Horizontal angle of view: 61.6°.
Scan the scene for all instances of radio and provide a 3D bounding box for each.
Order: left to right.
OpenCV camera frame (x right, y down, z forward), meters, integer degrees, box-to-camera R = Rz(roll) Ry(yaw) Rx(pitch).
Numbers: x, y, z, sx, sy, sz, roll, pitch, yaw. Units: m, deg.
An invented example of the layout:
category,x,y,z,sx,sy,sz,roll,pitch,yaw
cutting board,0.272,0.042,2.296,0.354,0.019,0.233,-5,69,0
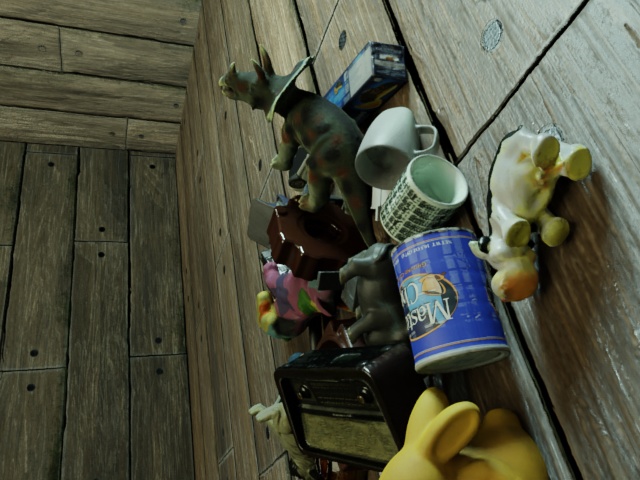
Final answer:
category,x,y,z,sx,sy,sz,roll,pitch,yaw
radio,0.038,0.207,0.680,0.230,0.073,0.131,-19,92,52

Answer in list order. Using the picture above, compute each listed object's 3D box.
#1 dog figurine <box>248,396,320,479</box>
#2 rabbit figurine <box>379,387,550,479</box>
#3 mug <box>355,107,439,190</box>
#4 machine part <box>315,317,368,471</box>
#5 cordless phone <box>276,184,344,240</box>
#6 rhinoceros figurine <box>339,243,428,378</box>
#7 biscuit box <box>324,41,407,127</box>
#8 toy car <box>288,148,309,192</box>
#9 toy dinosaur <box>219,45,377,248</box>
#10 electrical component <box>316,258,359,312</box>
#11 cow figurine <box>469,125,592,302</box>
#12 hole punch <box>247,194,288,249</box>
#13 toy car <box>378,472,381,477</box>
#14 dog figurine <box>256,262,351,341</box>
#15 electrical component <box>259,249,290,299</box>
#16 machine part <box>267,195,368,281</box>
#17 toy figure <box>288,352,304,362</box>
category,x,y,z,sx,sy,sz,roll,pitch,yaw
dog figurine,-0.024,0.363,0.991,0.190,0.121,0.172,56,160,0
rabbit figurine,0.136,0.236,0.533,0.122,0.173,0.162,179,88,-72
mug,0.109,-0.136,0.736,0.110,0.080,0.107,-12,45,32
machine part,0.055,0.240,0.849,0.202,0.087,0.200,-109,29,-43
cordless phone,-0.040,-0.061,1.068,0.184,0.089,0.146,42,128,53
rhinoceros figurine,0.093,0.096,0.707,0.073,0.112,0.190,-39,-67,-72
biscuit box,0.065,-0.242,0.880,0.203,0.063,0.059,149,119,-65
toy car,-0.022,-0.175,1.106,0.201,0.056,0.073,127,145,-53
toy dinosaur,0.009,-0.152,0.858,0.405,0.131,0.192,46,151,21
electrical component,0.058,0.065,0.805,0.048,0.119,0.074,-134,52,-62
cow figurine,0.195,-0.027,0.538,0.098,0.068,0.167,-125,45,-64
hole punch,-0.099,-0.040,1.273,0.116,0.092,0.142,28,117,32
toy car,0.112,0.352,0.697,0.053,0.089,0.202,-143,58,-64
dog figurine,-0.018,0.117,0.968,0.219,0.108,0.191,21,104,53
electrical component,-0.087,0.079,1.194,0.134,0.058,0.114,54,155,42
machine part,-0.002,-0.003,0.895,0.179,0.179,0.056,-112,35,-45
toy figure,-0.020,0.275,1.076,0.064,0.058,0.155,58,167,-22
